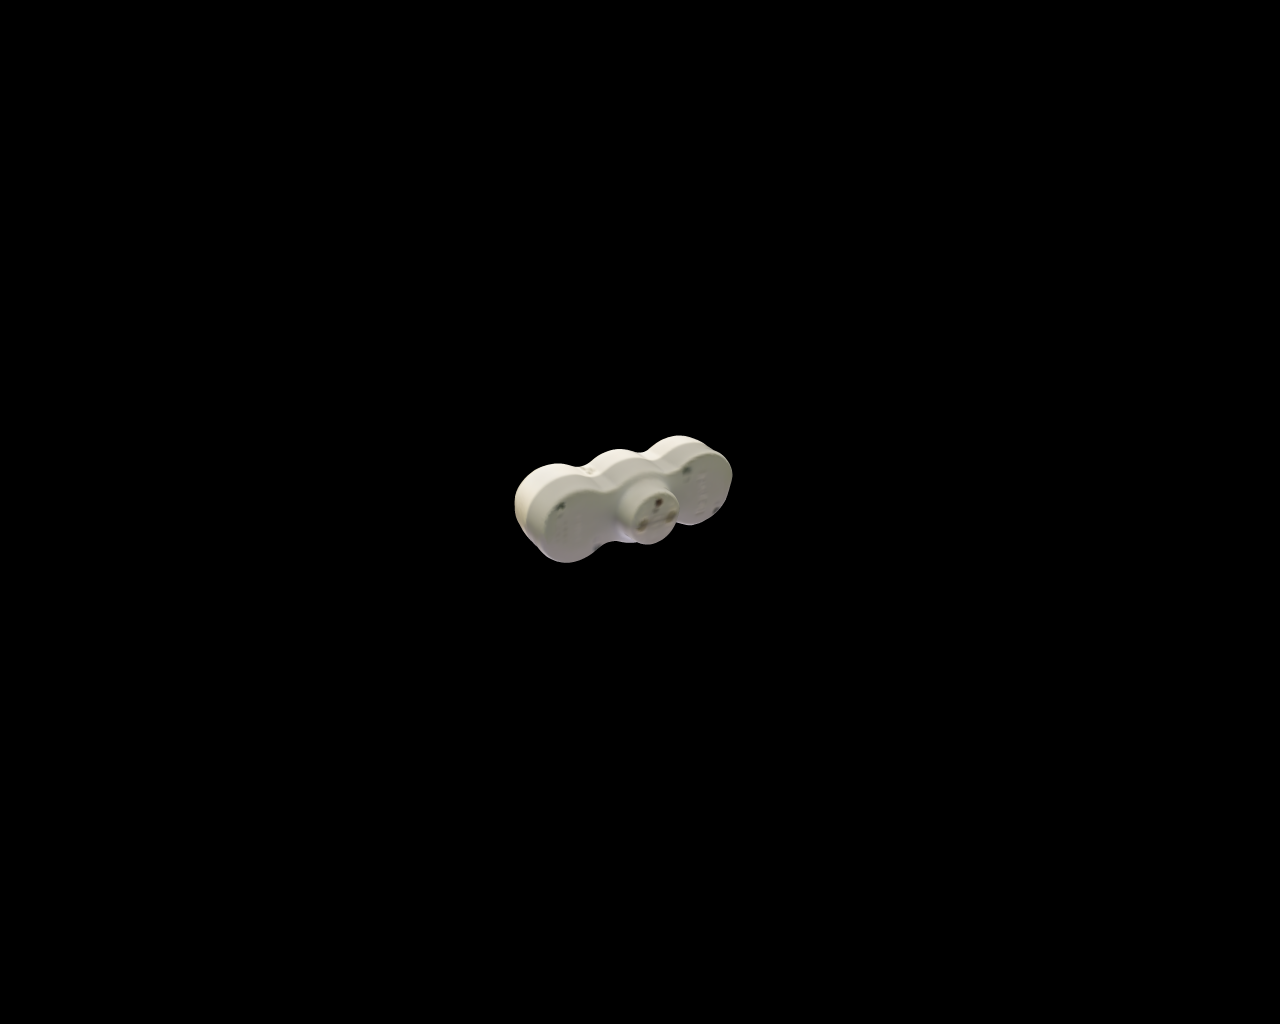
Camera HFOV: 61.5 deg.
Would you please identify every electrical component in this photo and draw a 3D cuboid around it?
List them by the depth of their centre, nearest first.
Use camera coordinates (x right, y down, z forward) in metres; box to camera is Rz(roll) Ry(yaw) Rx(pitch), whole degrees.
[{"bbox_3d":[0.001,-0.003,0.650,0.138,0.052,0.074,-16,32,-27],"label":"electrical component"}]
